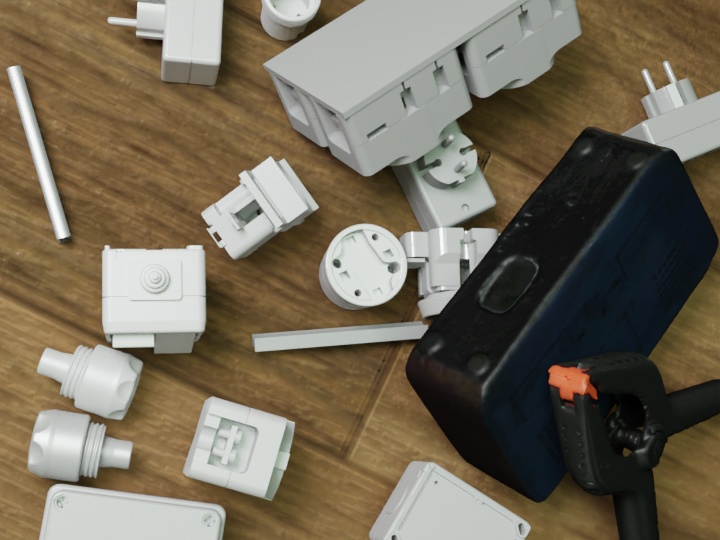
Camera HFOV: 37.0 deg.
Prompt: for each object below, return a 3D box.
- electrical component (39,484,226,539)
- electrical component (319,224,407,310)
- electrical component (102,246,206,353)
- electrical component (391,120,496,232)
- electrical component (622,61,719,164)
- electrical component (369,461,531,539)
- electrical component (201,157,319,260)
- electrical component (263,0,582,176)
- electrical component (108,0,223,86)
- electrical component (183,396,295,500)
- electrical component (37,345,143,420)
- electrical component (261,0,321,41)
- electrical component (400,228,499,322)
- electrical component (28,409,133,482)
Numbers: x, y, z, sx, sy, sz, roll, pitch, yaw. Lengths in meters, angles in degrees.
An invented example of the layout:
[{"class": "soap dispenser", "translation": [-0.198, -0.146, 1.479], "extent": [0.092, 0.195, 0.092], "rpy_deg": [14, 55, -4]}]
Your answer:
[{"class": "electrical component", "translation": [-0.146, 0.193, 0.669], "extent": [0.109, 0.056, 0.108], "rpy_deg": [10, 80, -10]}, {"class": "electrical component", "translation": [0.000, 0.000, 0.733], "extent": [0.055, 0.047, 0.055], "rpy_deg": [2, 81, -11]}, {"class": "electrical component", "translation": [-0.130, 0.020, 0.679], "extent": [0.062, 0.096, 0.061], "rpy_deg": [0, 82, -12]}, {"class": "electrical component", "translation": [0.058, -0.073, 0.742], "extent": [0.047, 0.076, 0.083], "rpy_deg": [-25, 87, -14]}, {"class": "electrical component", "translation": [0.233, -0.117, 0.798], "extent": [0.083, 0.047, 0.075], "rpy_deg": [-22, 87, -13]}, {"class": "electrical component", "translation": [0.062, 0.176, 0.712], "extent": [0.096, 0.061, 0.061], "rpy_deg": [33, 76, -5]}, {"class": "electrical component", "translation": [-0.068, -0.040, 0.716], "extent": [0.064, 0.081, 0.042], "rpy_deg": [-35, 89, 8]}, {"class": "electrical component", "translation": [0.045, -0.146, 0.728], "extent": [0.186, 0.105, 0.060], "rpy_deg": [-35, 130, -14]}, {"class": "electrical component", "translation": [-0.133, -0.175, 0.734], "extent": [0.076, 0.047, 0.083], "rpy_deg": [3, 81, -11]}, {"class": "electrical component", "translation": [-0.076, 0.113, 0.679], "extent": [0.056, 0.089, 0.050], "rpy_deg": [18, 78, -8]}, {"class": "electrical component", "translation": [-0.174, 0.068, 0.690], "extent": [0.062, 0.043, 0.043], "rpy_deg": [20, 78, -6]}, {"class": "electrical component", "translation": [-0.050, -0.185, 0.752], "extent": [0.040, 0.046, 0.040], "rpy_deg": [2, 81, -11]}, {"class": "electrical component", "translation": [0.068, 0.005, 0.742], "extent": [0.078, 0.058, 0.057], "rpy_deg": [1, 79, -11]}, {"class": "electrical component", "translation": [-0.177, 0.113, 0.683], "extent": [0.062, 0.043, 0.043], "rpy_deg": [11, 79, -11]}]
